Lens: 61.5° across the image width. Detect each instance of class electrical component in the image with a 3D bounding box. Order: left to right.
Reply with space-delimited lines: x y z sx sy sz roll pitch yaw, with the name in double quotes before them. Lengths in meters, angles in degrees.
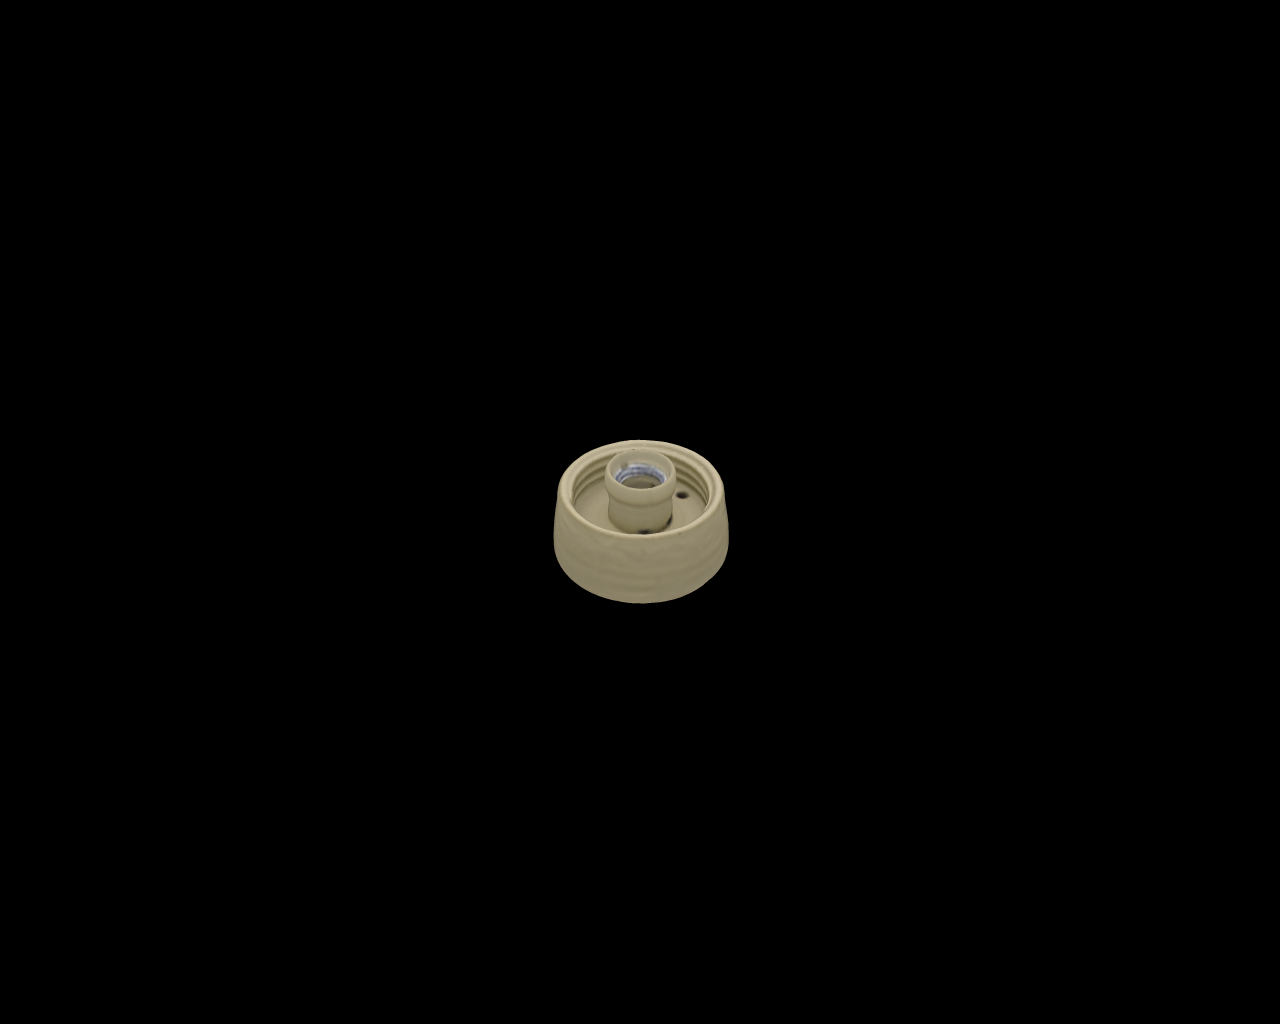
"electrical component" 0.001 -0.003 0.650 0.108 0.060 0.108 0 39 0
